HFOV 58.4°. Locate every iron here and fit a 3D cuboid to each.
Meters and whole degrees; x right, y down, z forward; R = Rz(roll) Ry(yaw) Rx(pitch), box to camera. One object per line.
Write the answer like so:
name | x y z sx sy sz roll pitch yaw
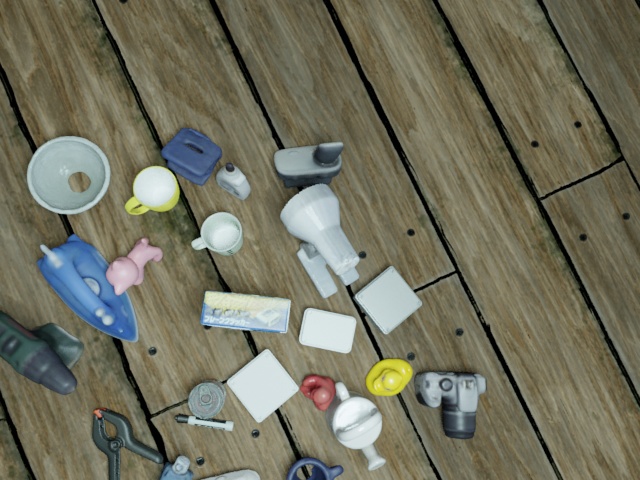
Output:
iron | -0.462 0.106 1.151 0.119 0.141 0.258 -41 88 -10

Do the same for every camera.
camera | 0.282 0.350 1.215 0.143 0.100 0.137 2 81 -6

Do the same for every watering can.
watering can | 0.077 0.369 1.143 0.173 0.194 0.101 43 80 2

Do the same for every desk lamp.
desk lamp | 0.011 0.004 1.181 0.118 0.213 0.203 -31 86 -9

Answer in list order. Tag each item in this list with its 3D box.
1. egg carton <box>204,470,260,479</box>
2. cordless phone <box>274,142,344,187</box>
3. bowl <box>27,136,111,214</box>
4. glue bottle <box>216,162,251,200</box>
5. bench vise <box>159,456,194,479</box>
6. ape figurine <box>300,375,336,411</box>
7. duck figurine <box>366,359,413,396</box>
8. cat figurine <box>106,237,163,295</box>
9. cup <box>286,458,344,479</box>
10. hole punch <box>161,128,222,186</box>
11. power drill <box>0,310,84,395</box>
egg carton | -0.188 0.527 1.154 0.150 0.069 0.107 -13 83 -8
cordless phone | -0.022 -0.179 1.219 0.147 0.185 0.094 -10 82 -7
bowl | -0.521 -0.130 1.214 0.167 0.074 0.167 1 81 -6
glue bottle | -0.184 -0.133 1.201 0.078 0.173 0.037 34 80 0
bench vise | -0.314 0.513 1.066 0.121 0.219 0.207 6 81 -5
ape figurine | 0.000 0.320 1.194 0.076 0.092 0.078 -12 83 -8
duck figurine | 0.152 0.294 1.217 0.104 0.086 0.077 -22 84 -9
cat figurine | -0.390 0.050 1.179 0.067 0.117 0.128 34 80 0
cup | -0.013 0.478 1.167 0.118 0.095 0.092 -19 84 -8
hole punch | -0.277 -0.188 1.241 0.108 0.091 0.101 29 80 -1
power drill | -0.533 0.212 1.093 0.229 0.208 0.076 34 80 0
